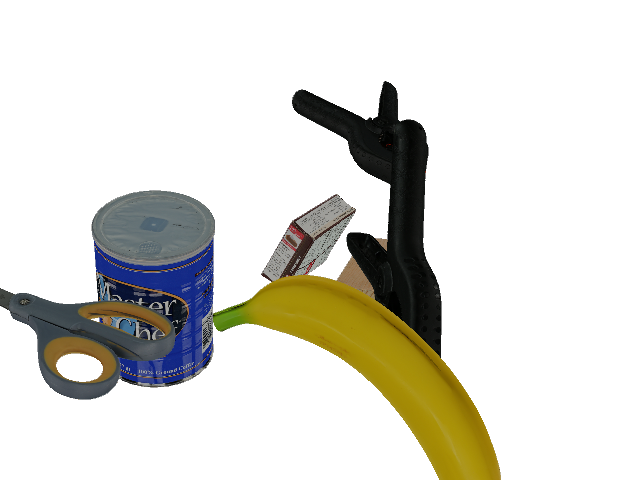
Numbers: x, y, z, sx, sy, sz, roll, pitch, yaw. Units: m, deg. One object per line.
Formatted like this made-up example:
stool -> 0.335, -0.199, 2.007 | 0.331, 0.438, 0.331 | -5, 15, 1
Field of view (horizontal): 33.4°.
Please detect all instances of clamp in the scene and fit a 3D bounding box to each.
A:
clamp -> 0.064, 0.023, 0.823 | 0.036, 0.210, 0.165 | 2, -42, -14
clamp -> 0.046, -0.107, 1.066 | 0.120, 0.039, 0.171 | -8, 40, -16

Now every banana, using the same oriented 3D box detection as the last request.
banana -> 0.036, 0.078, 0.592 | 0.198, 0.070, 0.037 | 38, 30, 4

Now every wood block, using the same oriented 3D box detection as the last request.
wood block -> 0.082, 0.073, 1.550 | 0.091, 0.090, 0.206 | 6, 21, 13

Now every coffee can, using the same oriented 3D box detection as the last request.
coffee can -> -0.144, 0.042, 0.931 | 0.103, 0.140, 0.103 | 3, 35, -2

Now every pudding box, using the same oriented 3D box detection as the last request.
pudding box -> -0.013, 0.001, 1.285 | 0.039, 0.090, 0.113 | 37, 33, 11

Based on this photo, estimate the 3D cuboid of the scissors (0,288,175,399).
scissors -> -0.195, 0.057, 0.697 | 0.202, 0.016, 0.096 | 9, 34, 12
